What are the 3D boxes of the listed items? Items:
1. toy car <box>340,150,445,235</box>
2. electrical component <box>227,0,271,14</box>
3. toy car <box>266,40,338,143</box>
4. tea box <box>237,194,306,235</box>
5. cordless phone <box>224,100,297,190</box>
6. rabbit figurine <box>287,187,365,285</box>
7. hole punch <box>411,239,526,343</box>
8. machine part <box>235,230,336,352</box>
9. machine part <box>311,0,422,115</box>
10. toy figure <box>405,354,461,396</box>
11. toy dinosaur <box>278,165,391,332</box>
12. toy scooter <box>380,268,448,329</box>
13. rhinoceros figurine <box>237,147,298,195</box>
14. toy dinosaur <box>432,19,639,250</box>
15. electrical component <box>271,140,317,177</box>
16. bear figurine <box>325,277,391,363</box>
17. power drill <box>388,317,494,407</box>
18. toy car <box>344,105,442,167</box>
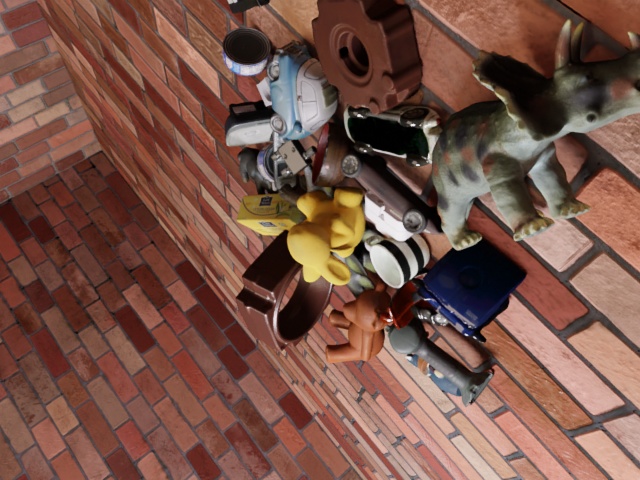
[{"bbox_3d":[0.114,-0.070,0.838,0.202,0.089,0.053,46,115,22],"label":"toy car"},{"bbox_3d":[-0.126,-0.431,0.861,0.134,0.058,0.114,25,142,53],"label":"electrical component"},{"bbox_3d":[-0.021,-0.240,0.886,0.103,0.109,0.161,15,128,26],"label":"toy car"},{"bbox_3d":[-0.094,-0.056,1.215,0.170,0.068,0.098,1,161,41],"label":"tea box"},{"bbox_3d":[-0.111,-0.177,1.060,0.089,0.147,0.184,-121,24,-50],"label":"cordless phone"},{"bbox_3d":[-0.002,-0.003,0.914,0.122,0.173,0.162,5,109,24],"label":"rabbit figurine"},{"bbox_3d":[0.223,0.065,0.793,0.142,0.116,0.092,45,148,24],"label":"hole punch"},{"bbox_3d":[-0.057,0.098,1.042,0.087,0.201,0.201,23,147,31],"label":"machine part"},{"bbox_3d":[0.059,-0.258,0.730,0.179,0.056,0.179,45,156,26],"label":"machine part"},{"bbox_3d":[0.244,0.269,1.122,0.155,0.058,0.064,31,150,50],"label":"toy figure"},{"bbox_3d":[0.044,0.011,1.101,0.199,0.105,0.470,22,146,49],"label":"toy dinosaur"},{"bbox_3d":[0.178,0.106,0.910,0.184,0.135,0.075,8,128,61],"label":"toy scooter"},{"bbox_3d":[-0.120,-0.155,1.251,0.191,0.073,0.112,40,144,37],"label":"rhinoceros figurine"},{"bbox_3d":[0.194,-0.095,0.620,0.405,0.131,0.192,155,96,-76],"label":"toy dinosaur"},{"bbox_3d":[-0.047,-0.154,0.965,0.094,0.021,0.063,-30,93,43],"label":"electrical component"},{"bbox_3d":[0.073,0.157,1.036,0.132,0.120,0.195,2,148,7],"label":"bear figurine"},{"bbox_3d":[0.224,0.217,1.020,0.207,0.086,0.232,43,-175,23],"label":"power drill"},{"bbox_3d":[0.106,-0.159,0.780,0.202,0.056,0.073,26,138,49],"label":"toy car"}]
